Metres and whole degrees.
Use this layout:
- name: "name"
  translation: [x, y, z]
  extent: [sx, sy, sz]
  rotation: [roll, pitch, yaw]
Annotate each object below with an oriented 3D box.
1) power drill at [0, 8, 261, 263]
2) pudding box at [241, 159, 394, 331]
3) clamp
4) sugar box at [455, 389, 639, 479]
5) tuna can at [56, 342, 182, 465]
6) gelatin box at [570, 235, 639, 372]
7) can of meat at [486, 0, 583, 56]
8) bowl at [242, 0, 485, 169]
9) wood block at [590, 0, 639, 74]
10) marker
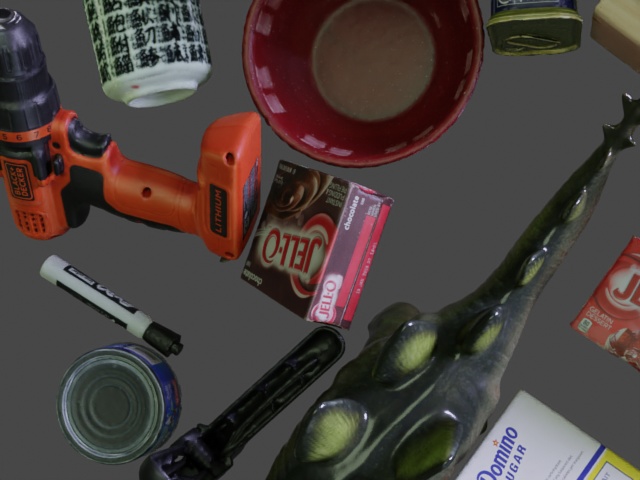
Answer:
- name: "power drill"
  translation: [-0.134, -0.063, 0.717]
  extent: [0.188, 0.057, 0.184]
  rotation: [12, 137, 10]
- name: "pudding box"
  translation: [-0.005, 0.001, 0.704]
  extent: [0.039, 0.114, 0.090]
  rotation: [18, 93, -26]
- name: "clamp"
  translation: [-0.082, 0.144, 0.691]
  extent: [0.036, 0.164, 0.210]
  rotation: [50, 134, 9]
- name: "sugar box"
  translation: [0.174, 0.183, 0.672]
  extent: [0.176, 0.048, 0.093]
  rotation: [35, 80, 23]
- name: "tuna can"
  translation: [-0.146, 0.118, 0.771]
  extent: [0.086, 0.033, 0.086]
  rotation: [0, 90, 13]
- name: "gelatin box"
  translation: [0.218, 0.051, 0.684]
  extent: [0.089, 0.030, 0.073]
  rotation: [37, 99, 21]
- name: "can of meat"
  translation: [0.136, -0.169, 0.676]
  extent: [0.057, 0.102, 0.084]
  rotation: [-1, 87, 13]
- name: "bowl"
  translation: [0.031, -0.127, 0.722]
  extent: [0.162, 0.055, 0.162]
  rotation: [0, 90, 13]
- name: "wood block"
  translation: [0.275, -0.105, 0.649]
  extent: [0.206, 0.090, 0.090]
  rotation: [40, 99, 10]
- name: "marker"
  translation: [-0.151, 0.049, 0.780]
  extent: [0.121, 0.020, 0.020]
  rotation: [31, 96, 11]
